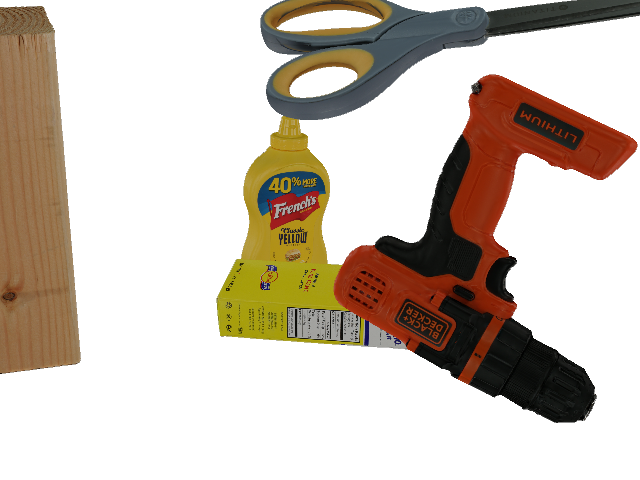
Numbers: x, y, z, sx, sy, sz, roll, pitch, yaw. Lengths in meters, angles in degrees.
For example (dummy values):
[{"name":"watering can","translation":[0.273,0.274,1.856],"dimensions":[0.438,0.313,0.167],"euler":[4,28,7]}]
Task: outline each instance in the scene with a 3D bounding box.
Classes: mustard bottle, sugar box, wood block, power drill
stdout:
[{"name":"mustard bottle","translation":[-0.037,-0.042,1.176],"dimensions":[0.096,0.192,0.058],"euler":[-4,19,-20]},{"name":"sugar box","translation":[0.001,0.055,0.970],"dimensions":[0.176,0.048,0.093],"euler":[1,23,7]},{"name":"wood block","translation":[-0.202,-0.030,0.647],"dimensions":[0.090,0.206,0.090],"euler":[-6,23,-17]},{"name":"power drill","translation":[0.122,0.004,0.678],"dimensions":[0.184,0.188,0.057],"euler":[29,11,9]}]

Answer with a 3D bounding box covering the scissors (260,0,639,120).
[{"name":"scissors","translation":[0.059,-0.090,0.513],"dimensions":[0.202,0.096,0.016],"euler":[7,-38,21]}]
